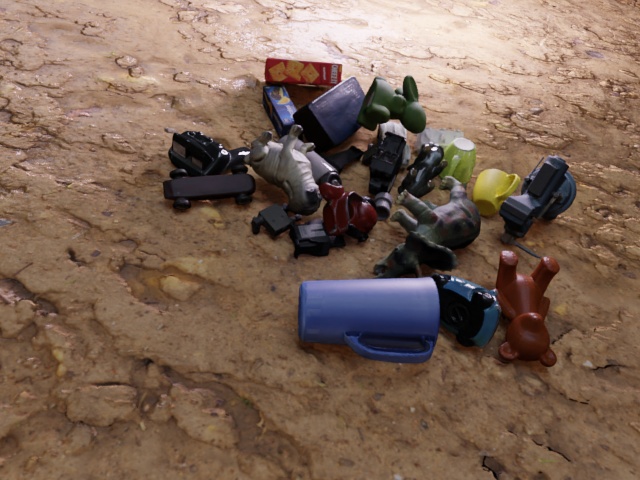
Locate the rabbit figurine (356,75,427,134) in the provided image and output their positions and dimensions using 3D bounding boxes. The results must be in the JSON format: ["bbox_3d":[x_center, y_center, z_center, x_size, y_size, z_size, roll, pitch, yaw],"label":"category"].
[{"bbox_3d":[0.200,-0.340,1.397,0.170,0.121,0.159,21,71,-14],"label":"rabbit figurine"}]

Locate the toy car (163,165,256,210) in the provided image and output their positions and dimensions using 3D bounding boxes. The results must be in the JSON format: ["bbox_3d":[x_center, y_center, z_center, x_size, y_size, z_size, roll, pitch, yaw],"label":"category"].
[{"bbox_3d":[-0.244,-0.115,1.195,0.202,0.053,0.089,-8,79,-16],"label":"toy car"}]

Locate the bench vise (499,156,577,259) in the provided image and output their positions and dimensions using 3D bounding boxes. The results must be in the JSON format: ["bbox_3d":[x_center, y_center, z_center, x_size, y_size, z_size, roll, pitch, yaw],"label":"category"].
[{"bbox_3d":[0.512,-0.078,1.242,0.129,0.223,0.240,25,10,38],"label":"bench vise"}]

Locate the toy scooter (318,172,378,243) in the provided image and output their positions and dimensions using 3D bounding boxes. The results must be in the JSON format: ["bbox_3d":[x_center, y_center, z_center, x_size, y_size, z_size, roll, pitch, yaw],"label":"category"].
[{"bbox_3d":[0.058,-0.049,1.139,0.183,0.075,0.135,35,46,-40],"label":"toy scooter"}]

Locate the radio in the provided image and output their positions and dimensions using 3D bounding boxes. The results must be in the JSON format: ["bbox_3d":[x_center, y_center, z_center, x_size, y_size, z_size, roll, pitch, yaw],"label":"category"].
[{"bbox_3d":[0.043,-0.331,1.422,0.229,0.073,0.131,-44,107,-39],"label":"radio"}]

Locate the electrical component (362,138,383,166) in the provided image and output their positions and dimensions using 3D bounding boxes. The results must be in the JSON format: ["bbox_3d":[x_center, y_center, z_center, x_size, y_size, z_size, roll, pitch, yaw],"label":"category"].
[{"bbox_3d":[0.135,-0.218,1.375,0.021,0.063,0.094,37,50,-25],"label":"electrical component"}]

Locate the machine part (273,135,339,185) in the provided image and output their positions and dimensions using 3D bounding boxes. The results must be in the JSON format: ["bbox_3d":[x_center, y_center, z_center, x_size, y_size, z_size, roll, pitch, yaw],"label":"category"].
[{"bbox_3d":[-0.035,-0.180,1.291,0.079,0.079,0.243,-26,55,-32],"label":"machine part"}]

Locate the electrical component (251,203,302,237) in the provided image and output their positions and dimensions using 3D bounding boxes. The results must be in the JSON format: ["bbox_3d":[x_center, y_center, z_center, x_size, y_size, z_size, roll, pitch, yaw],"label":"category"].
[{"bbox_3d":[-0.100,-0.043,1.163,0.078,0.045,0.102,44,53,13],"label":"electrical component"}]

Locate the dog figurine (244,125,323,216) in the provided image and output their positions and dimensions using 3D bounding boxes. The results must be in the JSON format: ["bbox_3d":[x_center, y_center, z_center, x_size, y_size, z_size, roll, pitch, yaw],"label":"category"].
[{"bbox_3d":[-0.085,-0.132,1.176,0.172,0.121,0.190,-17,62,28],"label":"dog figurine"}]

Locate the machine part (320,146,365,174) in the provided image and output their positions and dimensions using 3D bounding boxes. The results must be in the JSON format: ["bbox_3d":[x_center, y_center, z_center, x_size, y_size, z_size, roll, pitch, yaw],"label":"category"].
[{"bbox_3d":[0.047,-0.200,1.356,0.139,0.039,0.084,-28,49,-31],"label":"machine part"}]

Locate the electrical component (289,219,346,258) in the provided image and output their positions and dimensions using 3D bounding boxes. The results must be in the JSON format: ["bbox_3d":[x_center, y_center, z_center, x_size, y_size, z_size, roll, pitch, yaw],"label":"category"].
[{"bbox_3d":[-0.002,-0.003,1.137,0.119,0.047,0.075,-3,45,-11],"label":"electrical component"}]

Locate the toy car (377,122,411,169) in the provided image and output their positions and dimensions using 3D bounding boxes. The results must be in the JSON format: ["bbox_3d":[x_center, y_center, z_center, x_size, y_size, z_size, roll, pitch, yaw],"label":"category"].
[{"bbox_3d":[0.196,-0.258,1.429,0.073,0.056,0.202,5,44,-5],"label":"toy car"}]

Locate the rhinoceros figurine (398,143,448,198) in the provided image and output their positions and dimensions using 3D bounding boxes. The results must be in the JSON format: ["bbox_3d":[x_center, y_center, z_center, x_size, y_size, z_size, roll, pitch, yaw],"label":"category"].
[{"bbox_3d":[0.257,-0.172,1.322,0.073,0.112,0.190,33,58,0],"label":"rhinoceros figurine"}]

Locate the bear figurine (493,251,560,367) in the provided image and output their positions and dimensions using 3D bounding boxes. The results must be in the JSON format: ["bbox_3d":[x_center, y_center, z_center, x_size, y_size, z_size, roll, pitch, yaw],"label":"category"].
[{"bbox_3d":[0.390,0.132,1.016,0.120,0.131,0.196,10,38,5],"label":"bear figurine"}]

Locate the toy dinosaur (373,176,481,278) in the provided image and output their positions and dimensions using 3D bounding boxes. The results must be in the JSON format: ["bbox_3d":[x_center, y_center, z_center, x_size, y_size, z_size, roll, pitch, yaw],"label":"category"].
[{"bbox_3d":[0.278,-0.031,1.176,0.405,0.131,0.192,-25,66,-36],"label":"toy dinosaur"}]

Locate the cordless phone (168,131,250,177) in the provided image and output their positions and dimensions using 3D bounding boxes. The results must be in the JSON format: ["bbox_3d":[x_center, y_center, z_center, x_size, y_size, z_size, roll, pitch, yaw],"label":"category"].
[{"bbox_3d":[-0.257,-0.216,1.302,0.147,0.088,0.184,33,37,23],"label":"cordless phone"}]

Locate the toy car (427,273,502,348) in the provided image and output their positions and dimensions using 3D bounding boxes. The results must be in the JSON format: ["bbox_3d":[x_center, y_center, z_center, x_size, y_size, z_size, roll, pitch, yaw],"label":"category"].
[{"bbox_3d":[0.277,0.126,1.028,0.162,0.109,0.103,30,23,35],"label":"toy car"}]

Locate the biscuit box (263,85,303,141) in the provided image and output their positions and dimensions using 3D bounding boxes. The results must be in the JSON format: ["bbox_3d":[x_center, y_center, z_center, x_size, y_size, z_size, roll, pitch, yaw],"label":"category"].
[{"bbox_3d":[-0.102,-0.343,1.458,0.059,0.062,0.203,-10,47,-19],"label":"biscuit box"}]

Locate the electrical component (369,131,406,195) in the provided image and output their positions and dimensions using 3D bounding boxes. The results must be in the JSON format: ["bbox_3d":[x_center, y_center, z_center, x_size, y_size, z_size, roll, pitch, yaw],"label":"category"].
[{"bbox_3d":[0.156,-0.173,1.277,0.058,0.114,0.134,21,73,13],"label":"electrical component"}]
